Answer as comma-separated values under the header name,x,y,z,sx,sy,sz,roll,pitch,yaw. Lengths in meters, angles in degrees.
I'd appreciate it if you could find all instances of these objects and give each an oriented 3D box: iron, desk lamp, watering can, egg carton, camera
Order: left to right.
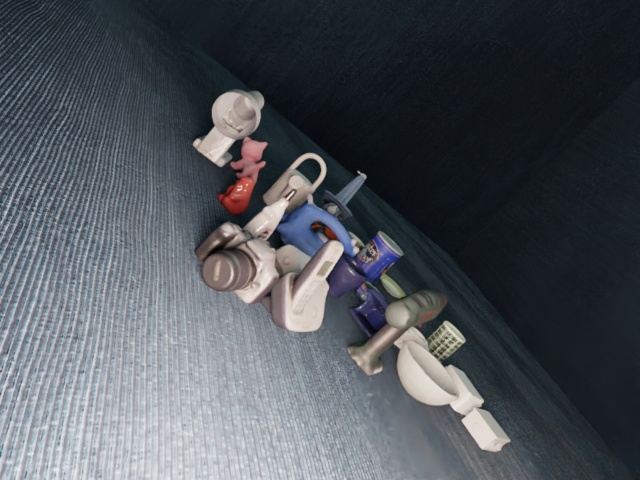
name,x,y,z,sx,sy,sz,roll,pitch,yaw
desk lamp,-0.235,-0.306,1.513,0.118,0.213,0.203,41,13,-9
camera,-0.146,0.032,0.975,0.143,0.100,0.137,47,13,13
watering can,-0.061,-0.156,1.604,0.101,0.194,0.172,38,14,-23
egg carton,-0.045,0.075,1.208,0.108,0.069,0.150,34,16,-35
iron,0.013,0.005,1.439,0.259,0.141,0.118,39,14,-18

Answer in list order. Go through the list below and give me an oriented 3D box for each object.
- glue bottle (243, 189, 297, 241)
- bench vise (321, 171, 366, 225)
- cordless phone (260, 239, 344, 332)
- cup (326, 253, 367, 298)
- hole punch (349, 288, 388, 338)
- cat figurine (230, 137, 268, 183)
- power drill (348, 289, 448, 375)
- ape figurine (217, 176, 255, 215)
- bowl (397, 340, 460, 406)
name,x,y,z,sx,sy,sz,roll,pitch,yaw
glue bottle,-0.107,-0.040,1.156,0.037,0.173,0.078,46,13,13
bench vise,0.073,-0.116,1.817,0.122,0.219,0.207,39,14,-18
cordless phone,-0.005,0.081,1.054,0.094,0.185,0.148,49,14,22
cup,0.044,0.084,1.387,0.117,0.095,0.092,47,14,17
hole punch,0.141,0.181,1.382,0.101,0.091,0.108,26,22,-52
cat figurine,-0.192,-0.232,1.621,0.067,0.117,0.127,31,18,-44
power drill,0.164,0.181,1.191,0.075,0.208,0.230,48,14,20
ape figurine,-0.186,-0.108,1.313,0.076,0.092,0.078,44,13,1
bowl,0.227,0.309,1.275,0.168,0.074,0.167,41,13,-11
